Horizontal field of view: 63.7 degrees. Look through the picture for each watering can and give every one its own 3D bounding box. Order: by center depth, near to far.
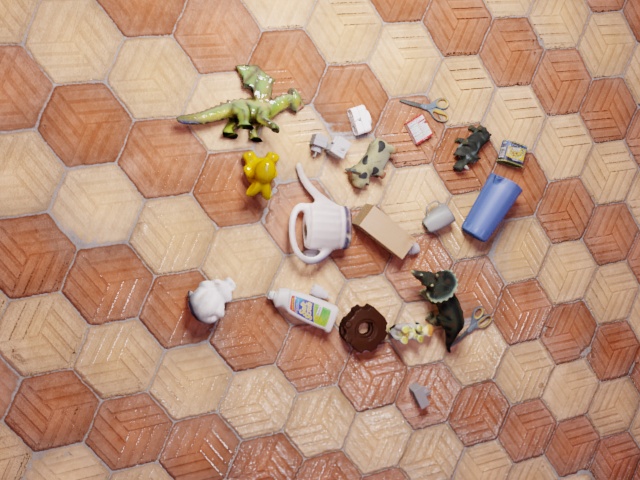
[{"bbox_3d":[0.005,-0.089,1.774,0.224,0.103,0.349,3,86,-16],"label":"watering can"}]

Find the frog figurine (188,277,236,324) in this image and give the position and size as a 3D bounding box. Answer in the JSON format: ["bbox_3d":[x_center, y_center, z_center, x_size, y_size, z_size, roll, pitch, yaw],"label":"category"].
[{"bbox_3d":[-0.349,0.195,1.700,0.159,0.122,0.138,-25,83,1],"label":"frog figurine"}]

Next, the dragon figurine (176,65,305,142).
[{"bbox_3d":[-0.245,-0.459,1.687,0.410,0.121,0.245,8,77,-17],"label":"dragon figurine"}]
